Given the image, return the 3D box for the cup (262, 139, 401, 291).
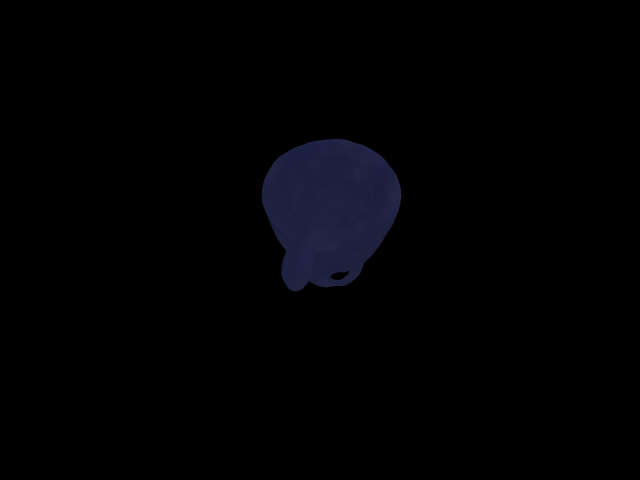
[{"bbox_3d":[0.004,0.001,0.400,0.091,0.095,0.118,15,54,12],"label":"cup"}]
